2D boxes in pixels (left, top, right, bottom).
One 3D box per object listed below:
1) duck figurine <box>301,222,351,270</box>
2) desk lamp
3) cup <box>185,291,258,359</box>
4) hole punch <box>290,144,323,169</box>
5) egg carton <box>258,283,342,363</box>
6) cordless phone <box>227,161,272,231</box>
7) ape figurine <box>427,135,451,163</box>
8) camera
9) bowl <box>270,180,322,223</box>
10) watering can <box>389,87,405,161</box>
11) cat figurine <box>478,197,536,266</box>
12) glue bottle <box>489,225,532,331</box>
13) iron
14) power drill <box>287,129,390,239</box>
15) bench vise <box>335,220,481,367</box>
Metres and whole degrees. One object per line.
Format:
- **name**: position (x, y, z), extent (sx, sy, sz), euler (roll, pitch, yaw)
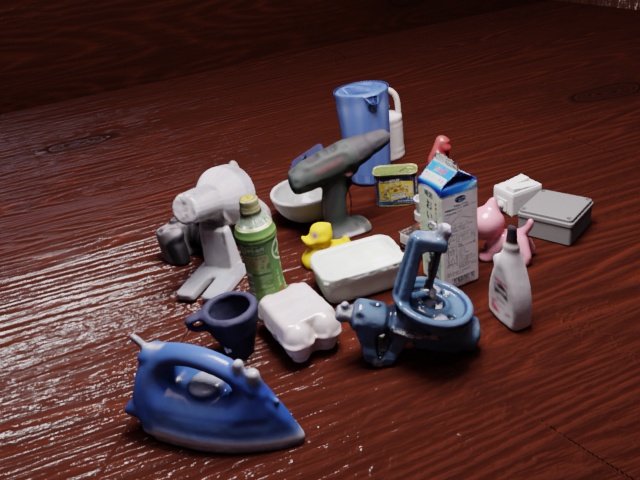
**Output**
- **duck figurine**: position (0.010, 0.004, 1.137), extent (0.104, 0.086, 0.077), euler (-14, 30, -9)
- **desk lamp**: position (-0.205, -0.020, 1.107), extent (0.117, 0.214, 0.203), euler (3, 31, 20)
- **cup**: position (-0.150, 0.147, 0.921), extent (0.118, 0.095, 0.091), euler (-13, 30, -8)
- **hole punch**: position (-0.030, -0.192, 1.489), extent (0.101, 0.091, 0.108), euler (-10, 29, -2)
- **egg carton**: position (-0.035, 0.132, 0.942), extent (0.107, 0.069, 0.149), euler (-23, 32, -23)
- **cordless phone**: position (-0.166, -0.101, 1.270), extent (0.094, 0.185, 0.147), euler (-11, 29, -3)
- **ape figurine**: position (0.308, -0.218, 1.440), extent (0.076, 0.092, 0.078), euler (7, 33, 27)
- **camera**: position (-0.258, -0.013, 1.226), extent (0.136, 0.101, 0.143), euler (20, 40, 41)
- **bowl**: position (-0.028, -0.086, 1.318), extent (0.167, 0.075, 0.167), euler (-7, 29, 4)
- **watering can**: position (0.172, -0.323, 1.558), extent (0.101, 0.194, 0.172), euler (-16, 30, -12)
- **cat figurine**: position (0.331, -0.020, 1.059), extent (0.127, 0.118, 0.067), euler (6, 33, 25)
- **glue bottle**: position (0.294, 0.053, 0.885), extent (0.037, 0.173, 0.078), euler (-18, 31, -15)
- **iron**: position (-0.147, 0.199, 0.781), extent (0.257, 0.142, 0.119), euler (4, 32, 22)
- **power drill**: position (0.050, -0.112, 1.205), extent (0.230, 0.209, 0.075), euler (-18, 31, -15)
- **bench vise**: position (0.128, 0.085, 0.826), extent (0.207, 0.220, 0.121), euler (-15, 30, -10)
